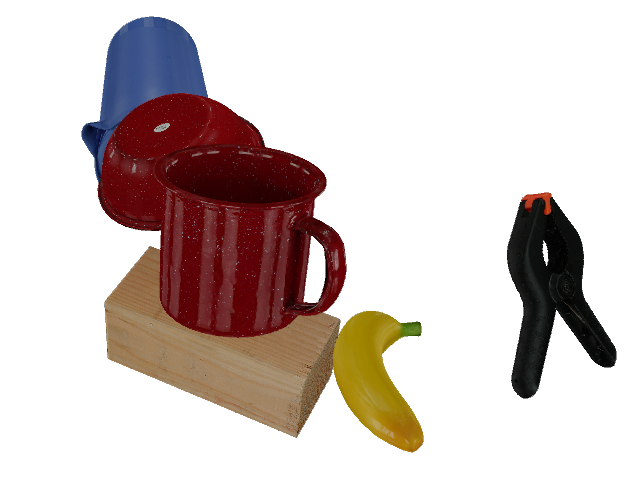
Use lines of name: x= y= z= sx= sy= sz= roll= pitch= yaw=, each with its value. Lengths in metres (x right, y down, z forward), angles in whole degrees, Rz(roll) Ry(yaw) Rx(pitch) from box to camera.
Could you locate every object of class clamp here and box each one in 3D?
clamp: x=0.191 y=0.048 z=0.909 sx=0.120 sy=0.171 sz=0.039 roll=-24 pitch=7 yaw=-40

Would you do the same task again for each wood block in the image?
wood block: x=-0.095 y=0.096 z=1.033 sx=0.206 sy=0.090 sz=0.090 roll=21 pitch=46 yaw=13

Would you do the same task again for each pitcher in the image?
pitcher: x=-0.174 y=-0.145 z=1.193 sx=0.145 sy=0.149 sz=0.243 roll=-19 pitch=40 yaw=5

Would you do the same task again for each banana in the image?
banana: x=0.043 y=0.095 z=0.803 sx=0.069 sy=0.037 sz=0.197 roll=3 pitch=22 yaw=4

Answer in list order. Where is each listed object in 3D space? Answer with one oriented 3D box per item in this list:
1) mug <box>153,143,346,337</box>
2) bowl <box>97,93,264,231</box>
mug: x=-0.036 y=0.004 z=0.581 sx=0.117 sy=0.081 sz=0.093 roll=19 pitch=27 yaw=27
bowl: x=-0.134 y=-0.084 z=0.964 sx=0.162 sy=0.162 sz=0.055 roll=0 pitch=-43 yaw=19
